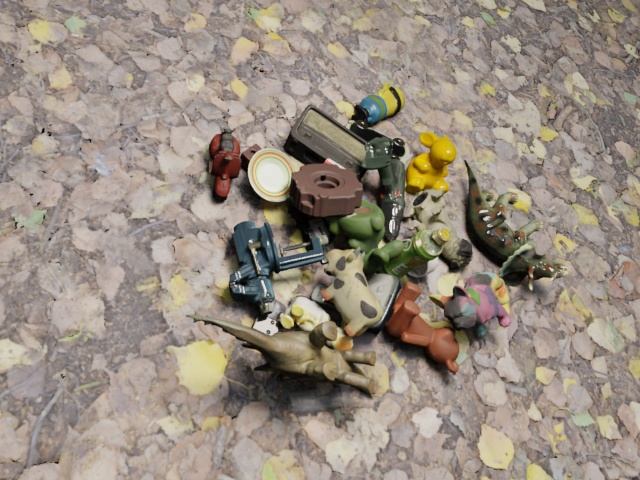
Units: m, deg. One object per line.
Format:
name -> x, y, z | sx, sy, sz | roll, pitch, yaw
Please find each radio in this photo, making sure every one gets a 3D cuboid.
radio -> 0.027, -0.240, 1.417 | 0.229, 0.073, 0.131 | 33, 57, -1

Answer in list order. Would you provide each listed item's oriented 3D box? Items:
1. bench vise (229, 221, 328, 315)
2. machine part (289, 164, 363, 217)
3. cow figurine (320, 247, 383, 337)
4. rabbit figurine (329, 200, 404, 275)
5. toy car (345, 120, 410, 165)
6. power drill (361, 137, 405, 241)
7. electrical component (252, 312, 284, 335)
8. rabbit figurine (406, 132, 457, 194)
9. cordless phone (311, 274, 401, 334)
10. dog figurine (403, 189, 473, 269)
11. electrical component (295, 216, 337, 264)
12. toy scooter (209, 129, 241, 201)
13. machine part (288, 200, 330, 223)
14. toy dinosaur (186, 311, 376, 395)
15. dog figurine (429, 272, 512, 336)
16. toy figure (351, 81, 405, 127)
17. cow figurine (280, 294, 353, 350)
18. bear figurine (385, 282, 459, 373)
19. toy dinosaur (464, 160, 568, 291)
bench vise -> -0.091, 0.047, 1.195 | 0.241, 0.128, 0.224 | -13, 59, -12
machine part -> 0.014, -0.121, 1.259 | 0.179, 0.056, 0.179 | 5, 35, -3
cow figurine -> 0.070, 0.101, 1.174 | 0.127, 0.085, 0.195 | -35, 67, 6
rabbit figurine -> 0.121, 0.007, 1.273 | 0.121, 0.159, 0.170 | -31, 123, -36
toy car -> 0.155, -0.265, 1.490 | 0.202, 0.056, 0.073 | 24, 64, -6
power drill -> 0.172, -0.141, 1.361 | 0.207, 0.086, 0.232 | 53, 38, -45
electrical component -> -0.116, 0.191, 1.176 | 0.063, 0.021, 0.094 | 28, 58, -6
rabbit figurine -> 0.318, -0.216, 1.458 | 0.122, 0.173, 0.162 | 14, 65, -9
cordless phone -> 0.082, 0.126, 1.253 | 0.184, 0.088, 0.146 | 24, 63, 8
dog figurine -> 0.325, -0.029, 1.426 | 0.190, 0.121, 0.172 | 44, 39, -24
electrical component -> -0.003, -0.004, 1.303 | 0.075, 0.047, 0.119 | -15, 69, -26
toy scooter -> -0.223, -0.194, 1.264 | 0.075, 0.135, 0.184 | 5, 62, -16
machine part -> -0.009, -0.080, 1.292 | 0.139, 0.039, 0.084 | -14, 66, -27
toy dinosaur -> -0.042, 0.228, 1.059 | 0.470, 0.199, 0.105 | 39, 51, -38
dog figurine -> 0.356, 0.137, 1.285 | 0.219, 0.108, 0.191 | 28, 52, -35
toy figure -> 0.170, -0.380, 1.540 | 0.180, 0.082, 0.089 | -39, 94, -36
cow figurine -> 0.000, 0.187, 1.194 | 0.167, 0.068, 0.098 | 34, 20, -3
bear figurine -> 0.255, 0.209, 1.247 | 0.196, 0.131, 0.120 | 27, 30, 1
toy dinosaur -> 0.481, -0.028, 1.463 | 0.192, 0.131, 0.405 | -35, 74, -31
